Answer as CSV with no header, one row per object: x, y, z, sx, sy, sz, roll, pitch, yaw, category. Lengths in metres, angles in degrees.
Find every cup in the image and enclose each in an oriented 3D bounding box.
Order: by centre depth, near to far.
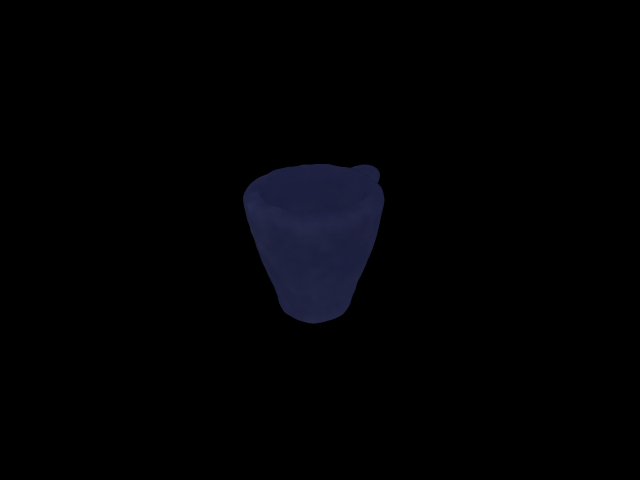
0.004,0.001,0.400,0.091,0.095,0.118,20,34,31,cup
